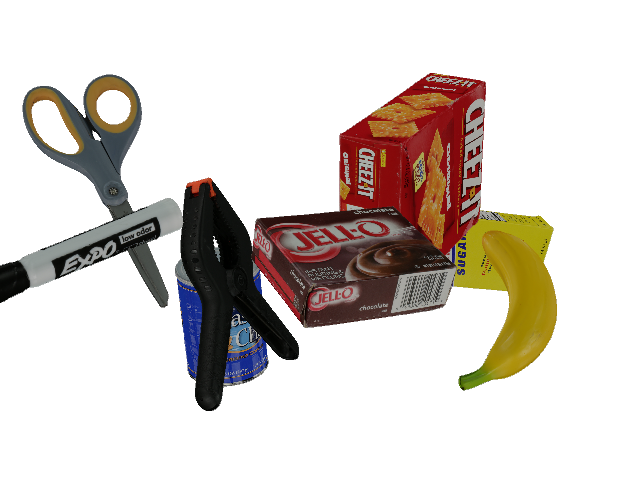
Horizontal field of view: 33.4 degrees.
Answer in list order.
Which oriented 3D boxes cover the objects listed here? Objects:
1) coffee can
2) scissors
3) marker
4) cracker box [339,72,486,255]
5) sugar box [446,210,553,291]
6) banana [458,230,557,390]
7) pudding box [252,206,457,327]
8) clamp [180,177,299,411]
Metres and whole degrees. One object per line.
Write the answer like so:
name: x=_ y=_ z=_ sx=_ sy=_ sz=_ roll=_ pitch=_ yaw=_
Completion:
coffee can: x=-0.119 y=0.092 z=1.305 sx=0.103 sy=0.140 sz=0.103 roll=-3 pitch=24 yaw=1
scissors: x=-0.142 y=-0.049 z=0.792 sx=0.096 sy=0.202 sz=0.016 roll=-37 pitch=-16 yaw=-22
marker: x=-0.128 y=0.006 z=0.566 sx=0.120 sy=0.020 sz=0.020 roll=-25 pitch=13 yaw=-31
cracker box: x=0.094 y=-0.056 z=1.045 sx=0.072 sy=0.164 sz=0.213 roll=13 pitch=29 yaw=26
sugar box: x=0.187 y=0.010 z=1.299 sx=0.176 sy=0.093 sz=0.048 roll=4 pitch=22 yaw=-19
banana: x=0.156 y=0.047 z=0.862 sx=0.070 sy=0.037 sz=0.197 roll=4 pitch=35 yaw=13
pudding box: x=0.021 y=0.015 z=0.725 sx=0.113 sy=0.039 sz=0.090 roll=-4 pitch=32 yaw=-28
clamp: x=-0.084 y=0.044 z=1.025 sx=0.036 sy=0.210 sz=0.164 roll=-12 pitch=-1 yaw=29
